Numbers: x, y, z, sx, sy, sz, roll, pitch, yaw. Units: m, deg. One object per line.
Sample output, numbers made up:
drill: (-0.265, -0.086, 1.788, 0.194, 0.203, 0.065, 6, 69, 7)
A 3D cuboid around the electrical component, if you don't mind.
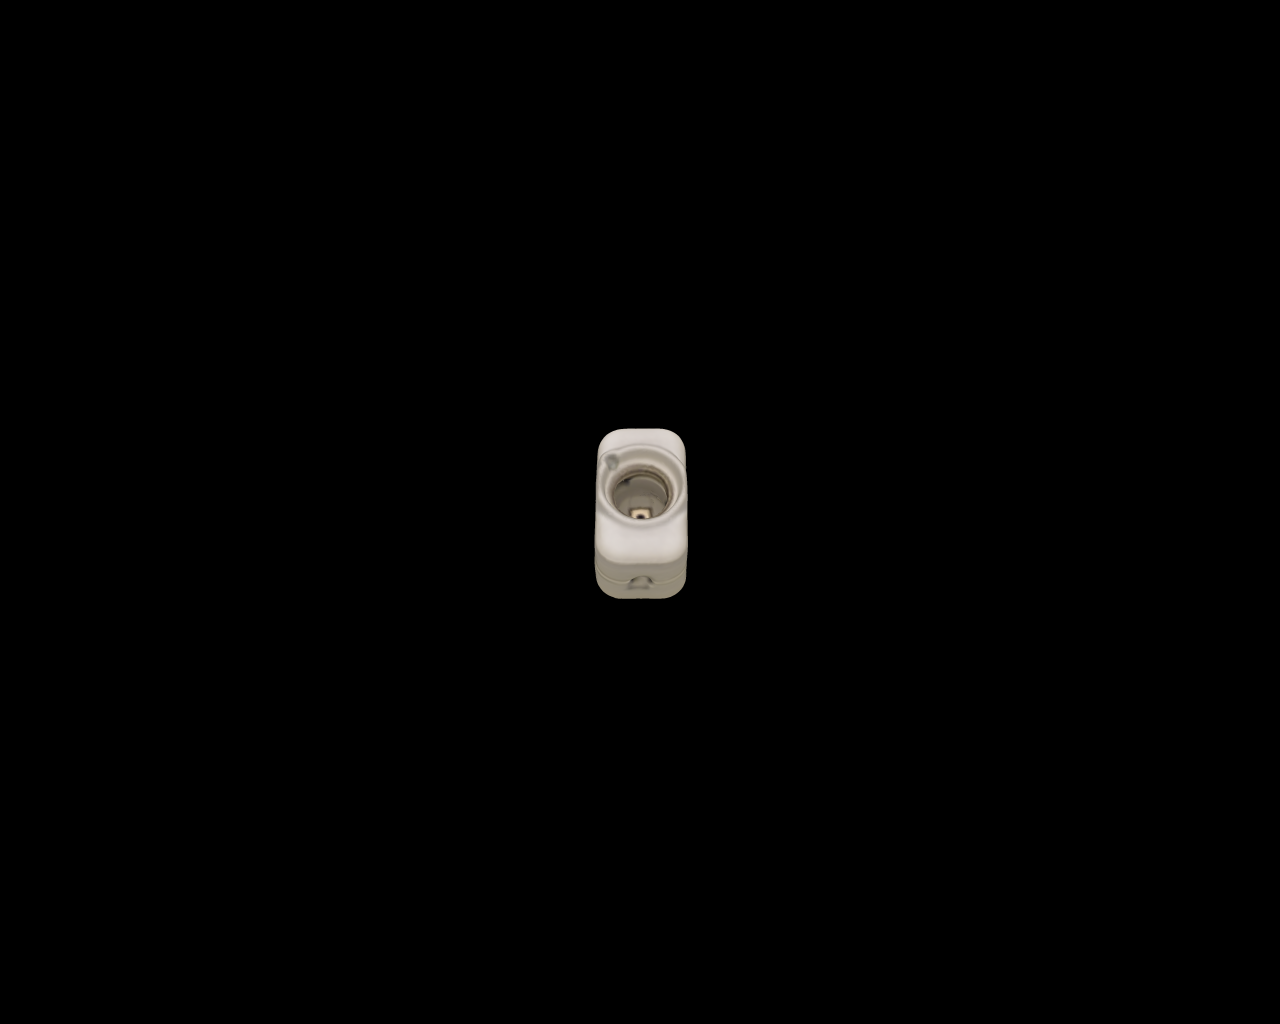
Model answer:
electrical component: (0.001, -0.003, 0.650, 0.054, 0.095, 0.059, 0, -32, 0)
